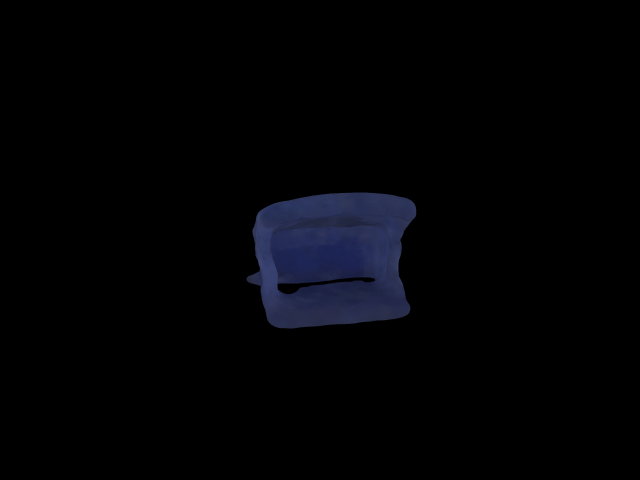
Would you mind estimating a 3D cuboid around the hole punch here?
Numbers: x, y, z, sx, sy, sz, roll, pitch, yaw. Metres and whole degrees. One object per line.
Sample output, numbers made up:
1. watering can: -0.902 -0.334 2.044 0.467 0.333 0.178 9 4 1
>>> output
1. hole punch: 0.004 0.001 0.400 0.109 0.091 0.101 -4 20 -10
